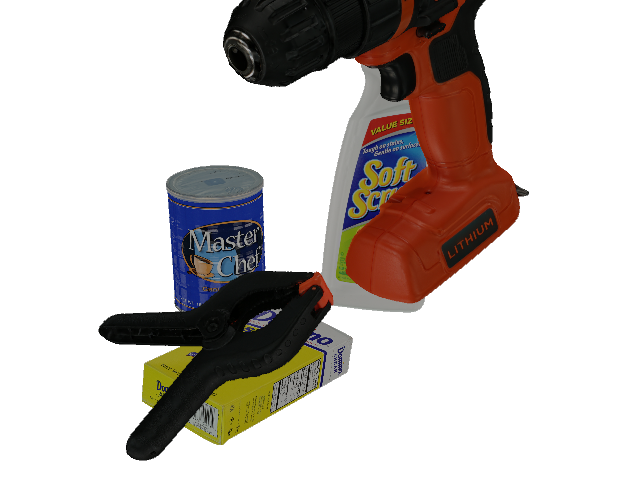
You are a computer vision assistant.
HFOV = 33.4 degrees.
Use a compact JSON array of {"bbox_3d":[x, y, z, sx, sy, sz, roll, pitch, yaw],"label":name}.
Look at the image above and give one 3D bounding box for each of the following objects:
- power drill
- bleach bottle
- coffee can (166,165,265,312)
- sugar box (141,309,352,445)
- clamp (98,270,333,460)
[{"bbox_3d":[0.039,-0.064,0.518,0.184,0.187,0.057,-35,43,-31],"label":"power drill"},{"bbox_3d":[0.054,-0.067,0.920,0.102,0.251,0.068,5,17,6],"label":"bleach bottle"},{"bbox_3d":[-0.110,0.001,1.149,0.103,0.140,0.103,-1,22,0],"label":"coffee can"},{"bbox_3d":[-0.060,0.111,0.934,0.093,0.048,0.175,23,31,31],"label":"sugar box"},{"bbox_3d":[-0.071,0.077,0.726,0.171,0.120,0.039,-21,-35,10],"label":"clamp"}]
